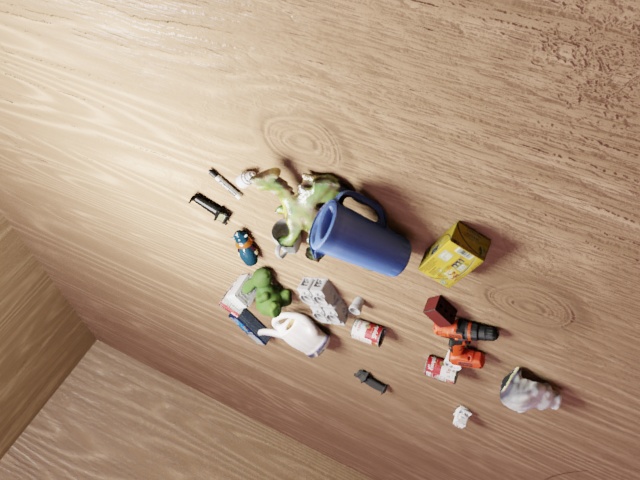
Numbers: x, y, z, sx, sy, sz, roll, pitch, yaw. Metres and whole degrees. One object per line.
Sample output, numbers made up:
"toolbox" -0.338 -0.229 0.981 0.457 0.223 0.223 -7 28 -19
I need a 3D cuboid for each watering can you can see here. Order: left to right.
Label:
"watering can" -0.096 0.362 1.967 0.223 0.106 0.342 38 145 -11

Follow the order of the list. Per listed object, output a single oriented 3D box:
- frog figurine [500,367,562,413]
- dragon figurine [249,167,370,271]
"frog figurine" 0.622 0.466 1.525 0.160 0.124 0.134 34 129 17
"dragon figurine" 0.004 -0.068 1.347 0.410 0.125 0.237 23 138 -4
